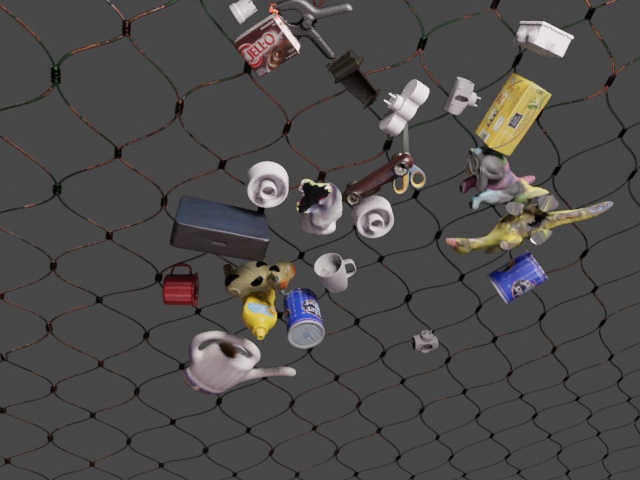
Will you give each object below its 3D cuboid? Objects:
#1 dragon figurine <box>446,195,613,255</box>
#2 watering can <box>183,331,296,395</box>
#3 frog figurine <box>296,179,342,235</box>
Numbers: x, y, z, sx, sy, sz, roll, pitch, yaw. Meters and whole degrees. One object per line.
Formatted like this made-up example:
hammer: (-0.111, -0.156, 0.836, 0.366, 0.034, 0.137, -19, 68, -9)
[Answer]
dragon figurine: (0.551, -0.024, 1.403, 0.410, 0.124, 0.240, -9, -14, -4)
watering can: (-0.258, 0.390, 1.555, 0.344, 0.222, 0.106, 36, 22, -29)
frog figurine: (0.004, -0.065, 1.284, 0.123, 0.140, 0.156, -20, -40, 0)
